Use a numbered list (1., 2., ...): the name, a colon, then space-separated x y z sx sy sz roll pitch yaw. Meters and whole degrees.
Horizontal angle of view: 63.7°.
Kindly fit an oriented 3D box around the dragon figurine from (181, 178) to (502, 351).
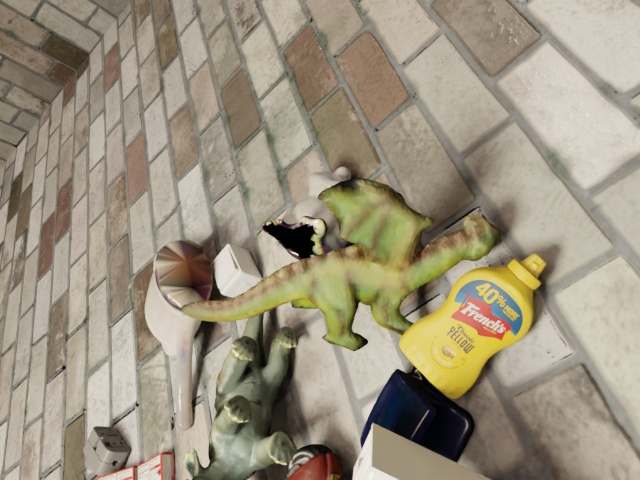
1. dragon figurine: 0.031 0.020 0.639 0.125 0.410 0.237 -103 16 -51

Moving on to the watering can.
1. watering can: -0.260 0.150 0.958 0.219 0.104 0.355 -59 44 43

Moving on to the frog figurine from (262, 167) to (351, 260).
1. frog figurine: 0.003 -0.043 0.849 0.136 0.121 0.163 -24 20 43
